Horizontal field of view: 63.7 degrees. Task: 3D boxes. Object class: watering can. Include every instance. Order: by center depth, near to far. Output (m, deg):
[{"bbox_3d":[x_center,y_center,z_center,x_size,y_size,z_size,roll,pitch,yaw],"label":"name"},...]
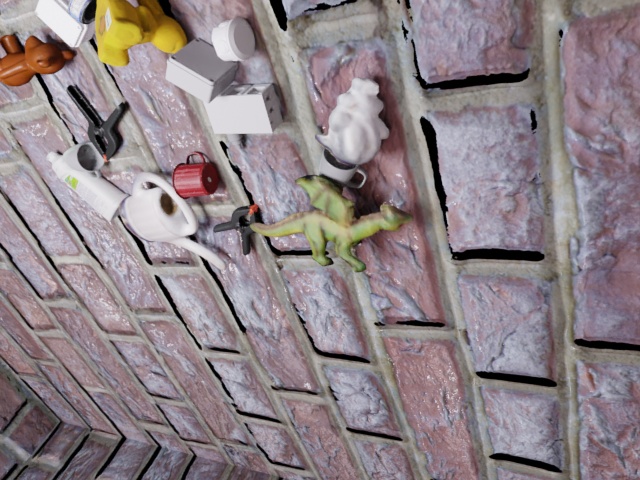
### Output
[{"bbox_3d":[-0.417,-0.036,1.431,0.223,0.106,0.342,-10,123,34],"label":"watering can"}]

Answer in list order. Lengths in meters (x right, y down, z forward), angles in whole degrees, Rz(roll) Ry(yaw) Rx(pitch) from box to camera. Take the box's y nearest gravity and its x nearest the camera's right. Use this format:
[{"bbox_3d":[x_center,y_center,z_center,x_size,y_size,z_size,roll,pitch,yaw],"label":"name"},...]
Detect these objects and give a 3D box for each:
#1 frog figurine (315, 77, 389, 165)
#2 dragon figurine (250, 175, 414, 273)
[{"bbox_3d":[0.080,-0.228,1.004,0.137,0.125,0.156,13,133,-30],"label":"frog figurine"},{"bbox_3d":[0.004,-0.059,1.165,0.411,0.125,0.237,11,137,16],"label":"dragon figurine"}]
